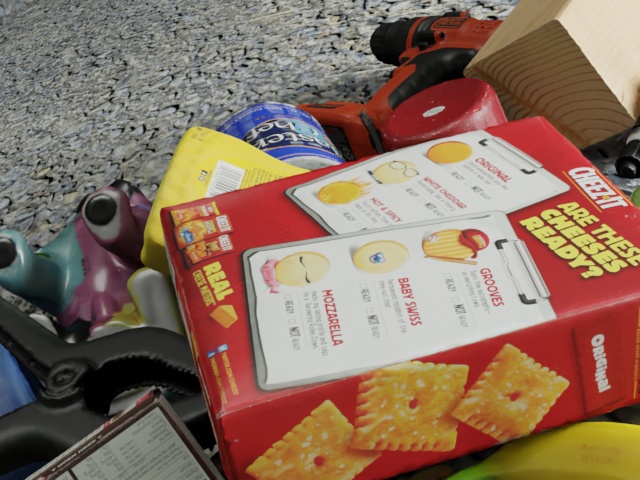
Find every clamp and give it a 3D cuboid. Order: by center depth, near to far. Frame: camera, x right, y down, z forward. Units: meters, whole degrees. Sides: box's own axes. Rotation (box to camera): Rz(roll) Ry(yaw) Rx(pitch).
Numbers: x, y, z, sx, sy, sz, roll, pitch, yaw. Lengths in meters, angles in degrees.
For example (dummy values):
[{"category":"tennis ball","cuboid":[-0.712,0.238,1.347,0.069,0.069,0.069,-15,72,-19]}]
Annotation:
[{"category":"clamp","cuboid":[-0.134,0.079,0.573,0.210,0.036,0.164,-7,40,11]}]

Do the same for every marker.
[{"category":"marker","cuboid":[0.220,-0.079,0.714,0.020,0.020,0.121,-6,34,37]}]

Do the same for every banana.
[{"category":"banana","cuboid":[0.144,0.109,0.430,0.198,0.037,0.069,6,45,48]}]

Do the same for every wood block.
[{"category":"wood block","cuboid":[0.201,-0.157,0.774,0.090,0.091,0.205,-24,21,49]}]

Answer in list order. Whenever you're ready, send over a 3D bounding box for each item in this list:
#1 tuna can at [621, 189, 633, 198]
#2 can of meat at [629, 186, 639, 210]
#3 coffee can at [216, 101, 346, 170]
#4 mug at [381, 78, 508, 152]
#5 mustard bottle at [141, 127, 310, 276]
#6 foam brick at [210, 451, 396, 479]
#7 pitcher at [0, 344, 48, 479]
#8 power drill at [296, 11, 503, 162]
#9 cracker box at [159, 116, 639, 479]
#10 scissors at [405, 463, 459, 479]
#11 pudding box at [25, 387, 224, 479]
[{"category":"tuna can","cuboid":[0.152,0.007,0.608,0.086,0.033,0.086,-22,27,12]},{"category":"can of meat","cuboid":[0.193,0.017,0.495,0.057,0.084,0.102,-29,26,-3]},{"category":"coffee can","cuboid":[-0.025,-0.032,0.770,0.103,0.103,0.140,-28,26,0]},{"category":"mug","cuboid":[0.089,-0.060,0.735,0.093,0.081,0.117,-31,26,-7]},{"category":"mustard bottle","cuboid":[-0.004,0.001,0.647,0.191,0.058,0.096,18,52,-2]},{"category":"foam brick","cuboid":[-0.011,0.117,0.530,0.052,0.051,0.078,-43,17,-32]},{"category":"pitcher","cuboid":[-0.272,0.161,0.636,0.242,0.145,0.149,-30,61,-12]},{"category":"power drill","cuboid":[0.060,-0.137,0.928,0.187,0.057,0.185,-40,29,-23]},{"category":"cracker box","cuboid":[0.043,0.027,0.508,0.213,0.072,0.164,-14,35,-9]},{"category":"scissors","cuboid":[0.007,0.173,0.465,0.201,0.016,0.096,-41,24,-26]},{"category":"pudding box","cuboid":[-0.080,0.140,0.497,0.090,0.113,0.039,-35,7,-9]}]
